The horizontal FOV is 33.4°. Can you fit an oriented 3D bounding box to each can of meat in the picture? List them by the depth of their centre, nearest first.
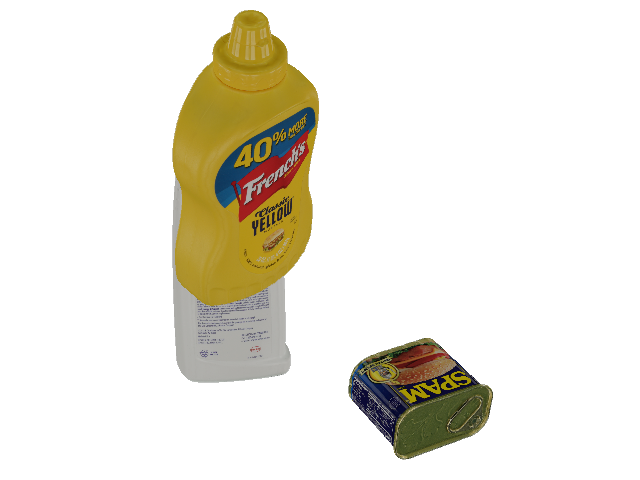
[{"bbox_3d":[0.087,0.137,0.951,0.101,0.057,0.084,-14,35,-27],"label":"can of meat"}]

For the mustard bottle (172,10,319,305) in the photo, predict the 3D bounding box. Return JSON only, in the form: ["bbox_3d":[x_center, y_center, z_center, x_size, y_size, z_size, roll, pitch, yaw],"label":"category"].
[{"bbox_3d":[-0.043,-0.051,0.631,0.096,0.192,0.058,-32,56,-30],"label":"mustard bottle"}]

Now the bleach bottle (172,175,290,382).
[{"bbox_3d":[-0.072,-0.007,0.893,0.102,0.251,0.068,-4,21,-17],"label":"bleach bottle"}]
